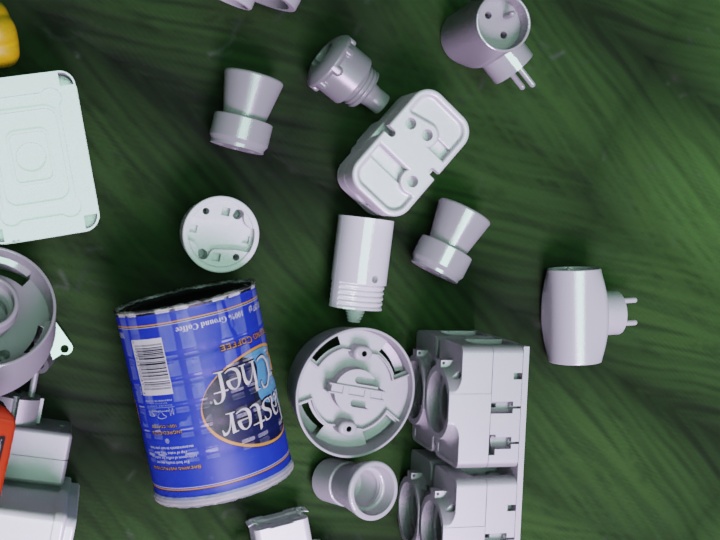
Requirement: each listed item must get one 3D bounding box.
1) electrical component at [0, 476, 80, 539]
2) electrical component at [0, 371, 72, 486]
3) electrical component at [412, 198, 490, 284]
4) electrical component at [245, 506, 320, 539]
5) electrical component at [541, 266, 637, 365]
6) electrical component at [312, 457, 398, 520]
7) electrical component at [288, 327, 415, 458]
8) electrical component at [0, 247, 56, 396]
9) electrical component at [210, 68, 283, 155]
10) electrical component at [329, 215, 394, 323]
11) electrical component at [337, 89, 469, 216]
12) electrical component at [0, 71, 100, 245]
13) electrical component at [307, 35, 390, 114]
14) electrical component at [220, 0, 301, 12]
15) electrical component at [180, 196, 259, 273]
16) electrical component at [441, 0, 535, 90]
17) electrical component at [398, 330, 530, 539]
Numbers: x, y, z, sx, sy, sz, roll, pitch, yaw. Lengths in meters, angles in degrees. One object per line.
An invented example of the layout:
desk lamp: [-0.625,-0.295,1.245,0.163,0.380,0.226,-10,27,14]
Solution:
electrical component: [-0.233,0.205,0.742,0.056,0.109,0.108,11,91,-14]
electrical component: [-0.246,0.106,0.763,0.083,0.047,0.075,11,91,-16]
electrical component: [0.071,-0.023,0.845,0.045,0.045,0.055,28,86,-16]
electrical component: [-0.058,0.218,0.826,0.081,0.042,0.063,-11,95,-16]
electrical component: [0.193,0.036,0.884,0.079,0.043,0.077,-3,95,-16]
electrical component: [-0.007,0.164,0.824,0.044,0.065,0.044,1,88,-34]
electrical component: [-0.007,0.090,0.820,0.099,0.064,0.099,-1,94,-15]
electrical component: [-0.259,0.035,0.739,0.099,0.064,0.099,10,61,-18]
electrical component: [-0.085,-0.117,0.795,0.045,0.045,0.055,14,90,-16]
electrical component: [0.000,0.000,0.827,0.043,0.043,0.081,6,92,-16]
electrical component: [0.030,-0.088,0.822,0.054,0.059,0.095,43,82,-14]
electrical component: [-0.229,-0.078,0.750,0.078,0.057,0.113,-10,96,-15]
electrical component: [-0.006,-0.144,0.817,0.062,0.048,0.048,36,84,-22]
electrical component: [-0.084,-0.219,0.759,0.108,0.108,0.060,22,94,-16]
electrical component: [-0.106,-0.027,0.794,0.055,0.047,0.055,-1,94,-16]
electrical component: [0.106,-0.171,0.829,0.043,0.077,0.079,-43,103,-9]
electrical component: [0.076,0.144,0.826,0.060,0.105,0.186,1,93,-16]
